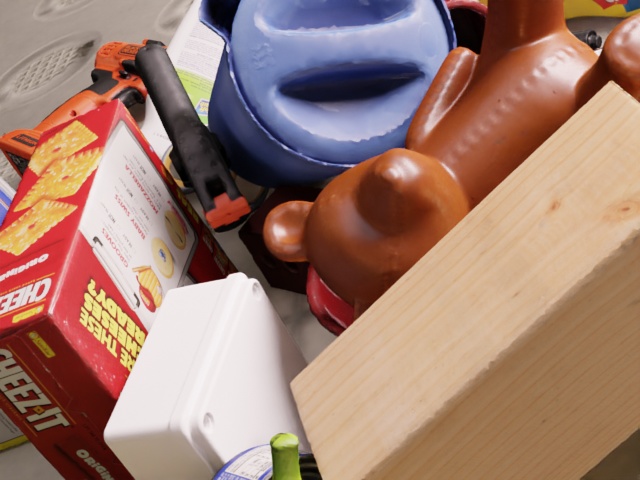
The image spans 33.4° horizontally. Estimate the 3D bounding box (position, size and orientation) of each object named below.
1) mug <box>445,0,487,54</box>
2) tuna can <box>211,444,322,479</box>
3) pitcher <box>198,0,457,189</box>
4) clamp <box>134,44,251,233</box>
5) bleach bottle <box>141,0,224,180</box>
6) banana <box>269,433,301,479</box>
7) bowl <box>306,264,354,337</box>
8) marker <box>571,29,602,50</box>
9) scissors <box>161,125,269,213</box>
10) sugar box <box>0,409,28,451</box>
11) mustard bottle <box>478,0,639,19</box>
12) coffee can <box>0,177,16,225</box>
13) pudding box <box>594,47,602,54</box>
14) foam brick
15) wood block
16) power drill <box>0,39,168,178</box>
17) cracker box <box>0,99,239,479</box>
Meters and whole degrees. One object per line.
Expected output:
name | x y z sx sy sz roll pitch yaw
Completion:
mug | 0.083 -0.152 0.788 0.093 0.117 0.082 1 25 -23
tuna can | -0.020 0.140 0.498 0.034 0.086 0.086 4 46 44
pitcher | 0.000 -0.095 0.706 0.145 0.149 0.243 -28 2 -12
clamp | -0.079 -0.050 0.729 0.039 0.120 0.171 -29 44 1
bleach bottle | -0.105 -0.130 0.923 0.102 0.068 0.250 20 57 10
banana | 0.020 0.174 0.420 0.037 0.070 0.198 -23 60 -26
bowl | 0.075 0.018 0.616 0.162 0.055 0.162 -20 34 14
marker | 0.156 -0.146 0.810 0.121 0.020 0.020 4 45 40
scissors | -0.082 -0.104 0.866 0.096 0.016 0.202 -2 55 -6
sugar box | -0.219 0.093 0.710 0.176 0.093 0.048 -22 34 11
mustard bottle | 0.207 -0.207 0.781 0.192 0.096 0.058 -1 41 37
coffee can | -0.296 0.021 0.859 0.140 0.102 0.103 -43 35 -20
pudding box | 0.150 -0.076 0.702 0.114 0.039 0.090 -16 34 17
foam brick | -0.005 0.001 0.704 0.078 0.053 0.051 8 49 45
wood block | 0.095 0.042 0.480 0.206 0.090 0.090 -45 31 12
power drill | -0.201 -0.120 1.022 0.185 0.057 0.187 17 53 46
cracker box | -0.121 0.041 0.639 0.072 0.164 0.213 -21 33 16
